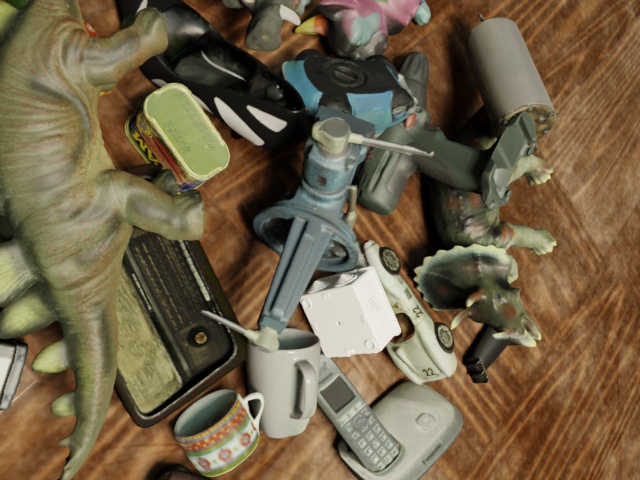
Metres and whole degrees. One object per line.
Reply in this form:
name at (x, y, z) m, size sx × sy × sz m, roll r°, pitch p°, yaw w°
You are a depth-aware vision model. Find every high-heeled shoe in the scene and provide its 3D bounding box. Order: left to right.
high-heeled shoe at (-0.115, -0.194, 0.545) m, size 0.086 × 0.145 × 0.248 m, roll -47°, pitch 109°, yaw -26°

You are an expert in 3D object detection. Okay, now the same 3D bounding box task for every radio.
radio at (-0.173, 0.049, 0.529) m, size 0.131 × 0.073 × 0.229 m, roll -28°, pitch 99°, yaw -29°

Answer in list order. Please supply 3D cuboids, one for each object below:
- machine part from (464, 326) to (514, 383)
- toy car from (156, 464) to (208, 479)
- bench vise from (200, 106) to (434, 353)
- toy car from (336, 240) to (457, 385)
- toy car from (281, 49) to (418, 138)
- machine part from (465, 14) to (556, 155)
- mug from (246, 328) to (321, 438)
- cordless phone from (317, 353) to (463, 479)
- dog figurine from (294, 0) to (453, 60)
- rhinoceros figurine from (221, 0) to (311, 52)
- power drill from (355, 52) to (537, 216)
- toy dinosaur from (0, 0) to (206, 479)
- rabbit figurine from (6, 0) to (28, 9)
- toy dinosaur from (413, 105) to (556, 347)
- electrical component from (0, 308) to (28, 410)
machine part at (0.259, 0.147, 0.787) m, size 0.139 × 0.039 × 0.084 m, roll -46°, pitch 116°, yaw -27°
toy car at (-0.079, 0.287, 0.550) m, size 0.202 × 0.089 × 0.053 m, roll 35°, pitch 73°, yaw -21°
bench vise at (-0.011, -0.006, 0.540) m, size 0.129 × 0.223 × 0.240 m, roll 25°, pitch 65°, yaw -7°
toy car at (0.092, 0.088, 0.659) m, size 0.201 × 0.073 × 0.056 m, roll 54°, pitch 43°, yaw -5°
toy car at (0.028, -0.159, 0.646) m, size 0.162 × 0.102 × 0.109 m, roll -8°, pitch 56°, yaw -23°
machine part at (0.250, -0.212, 0.716) m, size 0.079 × 0.079 × 0.243 m, roll 12°, pitch 53°, yaw -28°
mug at (-0.034, 0.160, 0.584) m, size 0.081 × 0.110 × 0.107 m, roll -5°, pitch 102°, yaw -36°
cordless phone at (0.068, 0.200, 0.657) m, size 0.146 × 0.088 × 0.184 m, roll -34°, pitch 83°, yaw -28°
dog figurine at (0.063, -0.326, 0.684) m, size 0.219 × 0.108 × 0.191 m, roll -26°, pitch 99°, yaw -26°
rhinoceros figurine at (-0.059, -0.287, 0.573) m, size 0.112 × 0.073 × 0.190 m, roll 22°, pitch 62°, yaw -33°
power drill at (0.149, -0.130, 0.660) m, size 0.086 × 0.208 × 0.232 m, roll 38°, pitch 76°, yaw -56°
toy dinosaur at (-0.201, -0.030, 0.424) m, size 0.198 × 0.105 × 0.470 m, roll -13°, pitch 97°, yaw -27°
rabbit figurine at (-0.269, -0.295, 0.489) m, size 0.170 × 0.121 × 0.159 m, roll -13°, pitch 95°, yaw -45°
toy dinosaur at (0.213, -0.056, 0.739) m, size 0.192 × 0.131 × 0.404 m, roll 2°, pitch 76°, yaw -29°
electrical component at (-0.323, 0.104, 0.448) m, size 0.134 × 0.058 × 0.115 m, roll 20°, pitch 77°, yaw -27°
